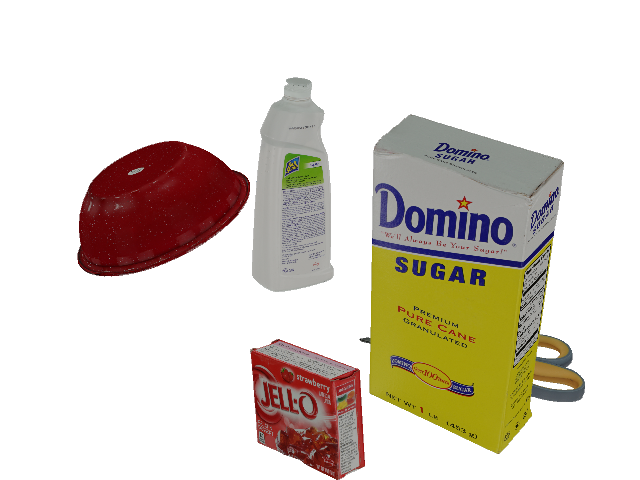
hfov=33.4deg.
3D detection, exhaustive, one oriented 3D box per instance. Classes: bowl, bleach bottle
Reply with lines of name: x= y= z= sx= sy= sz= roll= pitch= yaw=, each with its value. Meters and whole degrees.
bowl: x=-0.144 y=-0.038 z=0.904 sx=0.162 sy=0.055 sz=0.162 roll=-19 pitch=28 yaw=10
bleach bottle: x=-0.027 y=-0.068 z=1.260 sx=0.102 sy=0.251 sz=0.068 roll=-13 pitch=30 yaw=-34

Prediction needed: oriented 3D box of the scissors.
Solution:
scissors: x=0.145 y=0.099 z=0.979 sx=0.202 sy=0.016 sz=0.096 roll=17 pitch=31 yaw=17

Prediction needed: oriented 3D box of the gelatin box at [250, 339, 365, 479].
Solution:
gelatin box: x=-0.010 y=0.116 z=0.740 sx=0.030 sy=0.073 sz=0.089 roll=-17 pitch=21 yaw=-40

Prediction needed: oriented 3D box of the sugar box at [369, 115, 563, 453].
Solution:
sugar box: x=0.075 y=0.027 z=0.587 sx=0.093 sy=0.176 sz=0.048 roll=21 pitch=43 yaw=29
